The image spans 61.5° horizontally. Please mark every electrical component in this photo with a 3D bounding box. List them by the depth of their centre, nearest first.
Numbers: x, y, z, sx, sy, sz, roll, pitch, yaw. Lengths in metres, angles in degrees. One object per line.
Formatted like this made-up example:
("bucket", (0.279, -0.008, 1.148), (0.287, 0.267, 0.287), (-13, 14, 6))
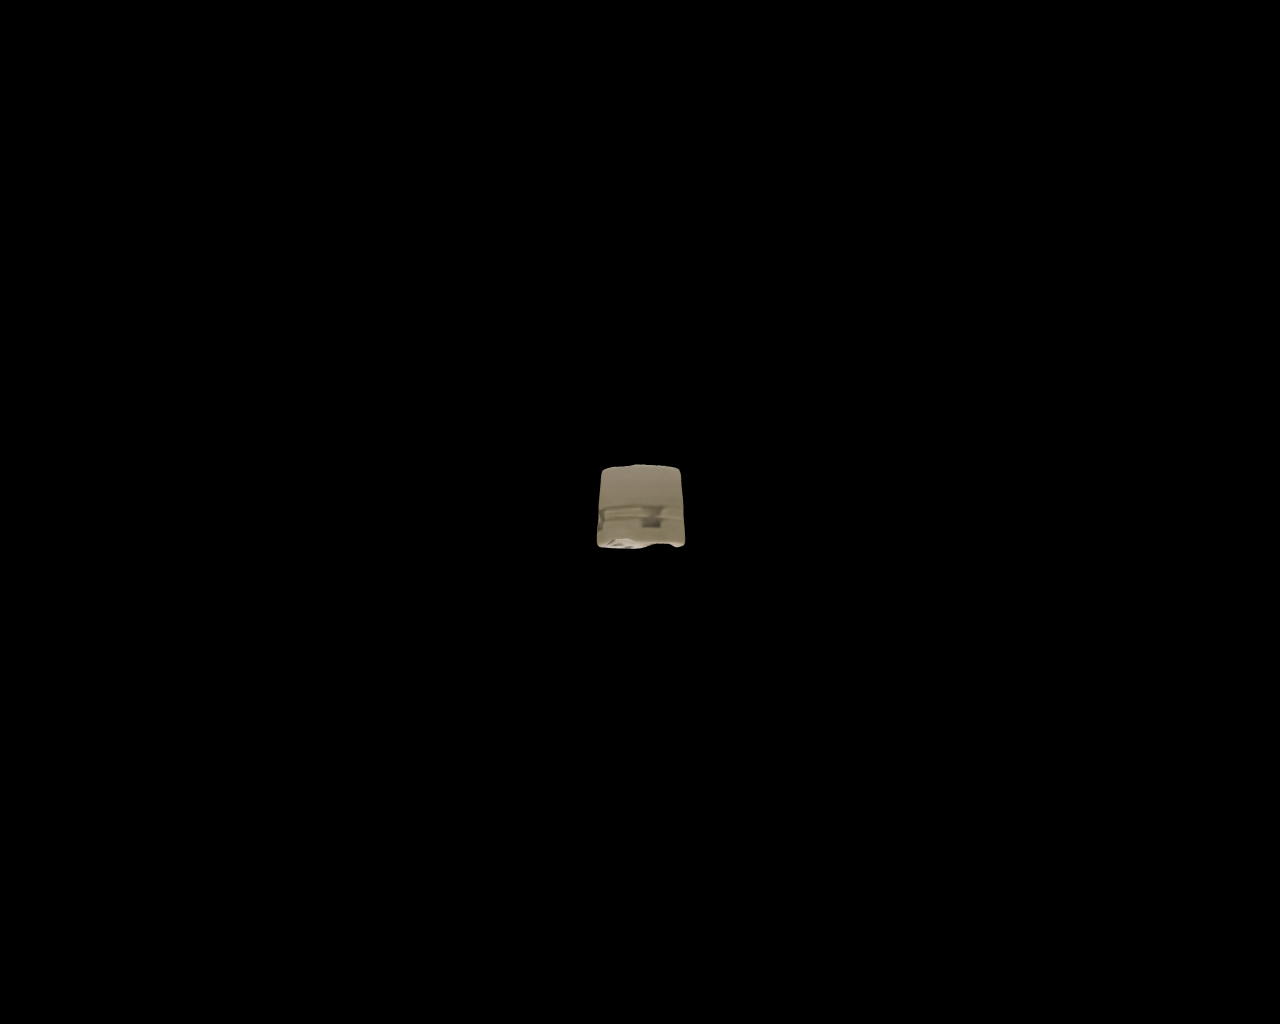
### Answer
("electrical component", (0.001, -0.003, 0.650), (0.055, 0.047, 0.055), (0, -6, 0))
